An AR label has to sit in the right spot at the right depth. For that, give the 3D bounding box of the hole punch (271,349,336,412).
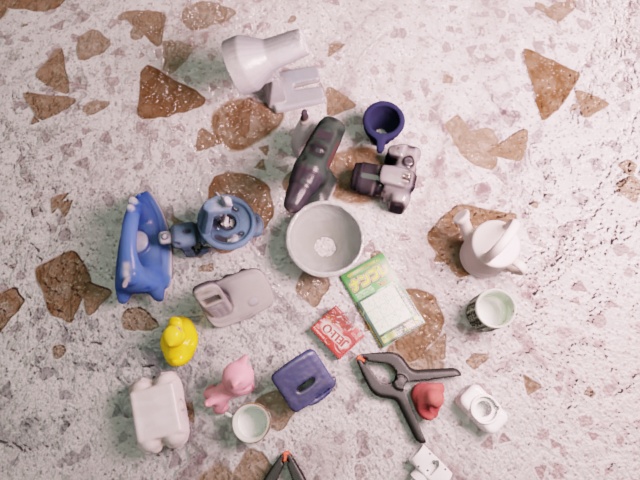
[{"bbox_3d":[-0.030,0.281,1.145,0.109,0.091,0.101,-34,77,-8],"label":"hole punch"}]

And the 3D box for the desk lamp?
[{"bbox_3d":[-0.098,-0.375,1.253,0.203,0.213,0.118,-13,75,-3],"label":"desk lamp"}]

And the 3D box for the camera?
[{"bbox_3d":[0.141,-0.145,1.249,0.136,0.101,0.143,13,76,4],"label":"camera"}]

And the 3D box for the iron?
[{"bbox_3d":[-0.383,-0.002,1.196,0.118,0.141,0.258,-4,75,0],"label":"iron"}]

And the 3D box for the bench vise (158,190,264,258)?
[{"bbox_3d":[-0.223,-0.022,1.159,0.207,0.220,0.121,-31,77,-7],"label":"bench vise"}]

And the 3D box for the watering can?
[{"bbox_3d":[0.345,0.008,1.159,0.172,0.194,0.101,18,76,5],"label":"watering can"}]

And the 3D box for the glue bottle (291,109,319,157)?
[{"bbox_3d":[-0.029,-0.239,1.238,0.078,0.173,0.037,-39,78,-9],"label":"glue bottle"}]

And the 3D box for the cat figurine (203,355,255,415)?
[{"bbox_3d":[-0.177,0.287,1.132,0.128,0.118,0.067,-39,78,-9],"label":"cat figurine"}]

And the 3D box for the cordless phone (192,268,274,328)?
[{"bbox_3d":[-0.175,0.105,1.144,0.147,0.185,0.094,-26,76,-6],"label":"cordless phone"}]

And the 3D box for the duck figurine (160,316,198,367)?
[{"bbox_3d":[-0.295,0.205,1.170,0.077,0.086,0.104,1,75,1],"label":"duck figurine"}]

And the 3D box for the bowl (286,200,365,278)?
[{"bbox_3d":[0.011,0.004,1.225,0.167,0.075,0.167,0,75,1],"label":"bowl"}]

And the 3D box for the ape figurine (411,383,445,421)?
[{"bbox_3d":[0.220,0.315,1.134,0.078,0.092,0.076,-44,79,-10],"label":"ape figurine"}]

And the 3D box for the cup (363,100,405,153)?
[{"bbox_3d":[0.138,-0.237,1.276,0.091,0.095,0.118,6,76,2],"label":"cup"}]

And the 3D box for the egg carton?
[{"bbox_3d":[-0.319,0.344,1.143,0.107,0.069,0.150,-15,76,-3],"label":"egg carton"}]

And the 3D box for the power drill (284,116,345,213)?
[{"bbox_3d":[-0.012,-0.132,1.192,0.075,0.208,0.230,20,77,6],"label":"power drill"}]
